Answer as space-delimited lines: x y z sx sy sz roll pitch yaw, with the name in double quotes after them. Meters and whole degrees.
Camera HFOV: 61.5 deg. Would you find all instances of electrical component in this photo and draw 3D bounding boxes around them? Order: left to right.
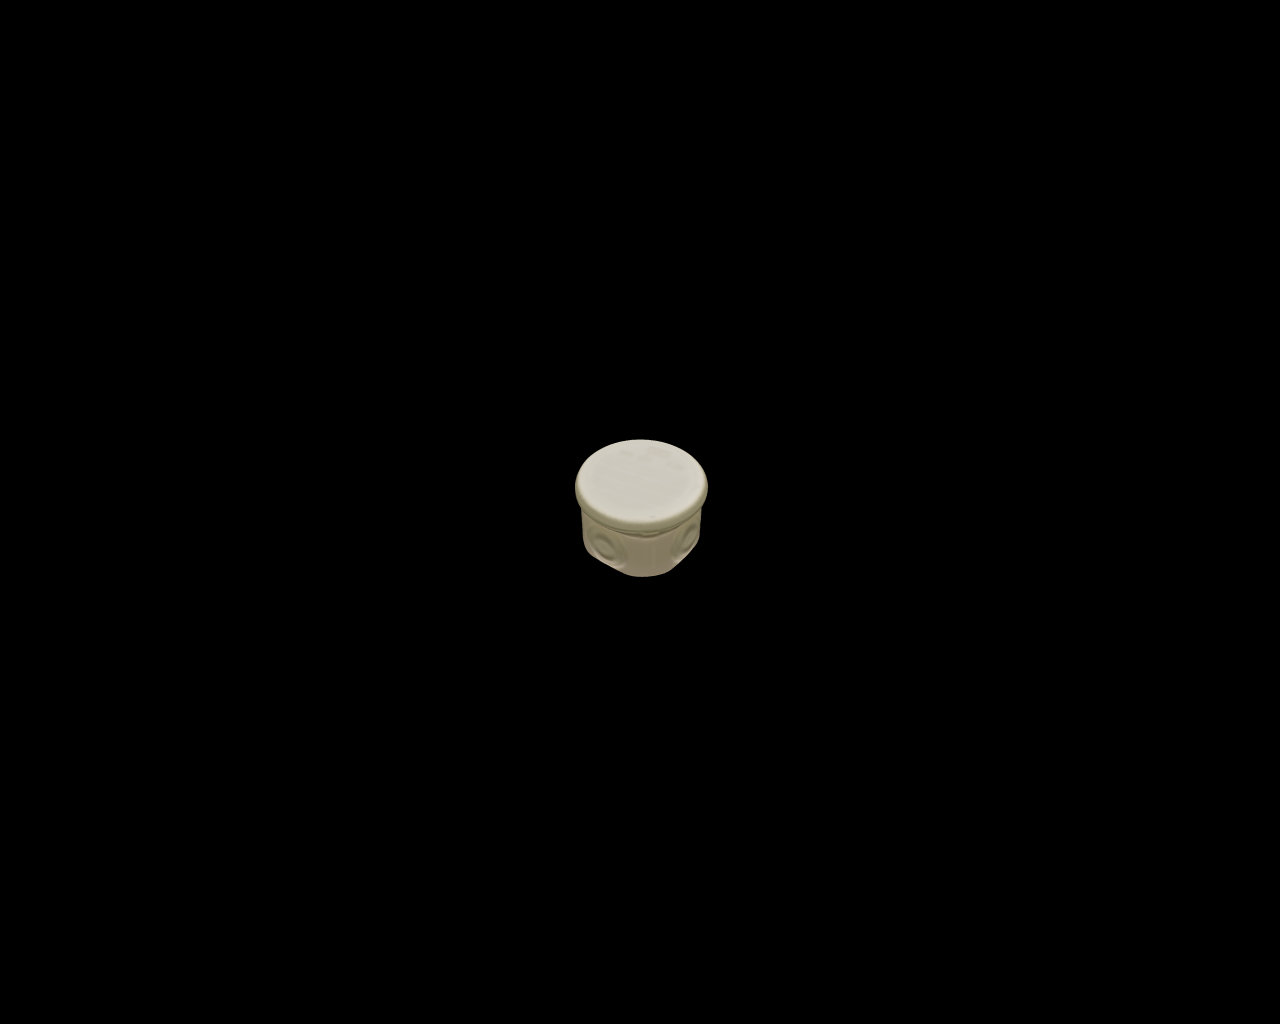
0.001 -0.003 0.650 0.080 0.050 0.080 0 43 0 "electrical component"
